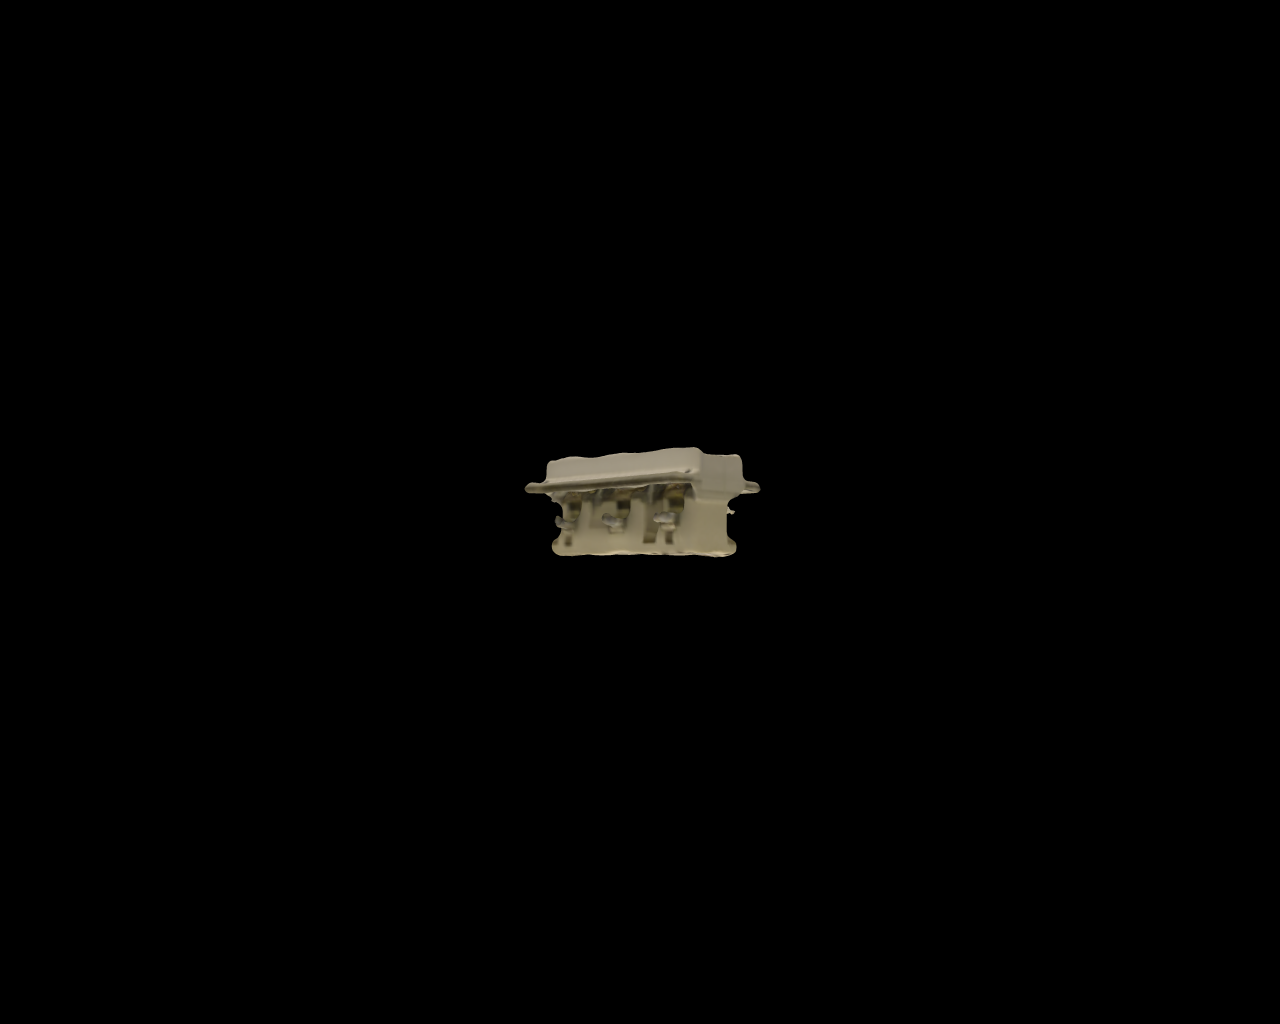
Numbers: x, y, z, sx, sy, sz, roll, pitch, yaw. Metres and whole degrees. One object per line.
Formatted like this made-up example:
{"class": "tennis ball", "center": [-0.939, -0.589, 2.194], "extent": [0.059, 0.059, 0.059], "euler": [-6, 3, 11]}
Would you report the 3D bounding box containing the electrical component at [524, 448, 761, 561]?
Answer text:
{"class": "electrical component", "center": [0.001, -0.003, 0.650], "extent": [0.121, 0.063, 0.079], "euler": [-2, -3, 40]}
